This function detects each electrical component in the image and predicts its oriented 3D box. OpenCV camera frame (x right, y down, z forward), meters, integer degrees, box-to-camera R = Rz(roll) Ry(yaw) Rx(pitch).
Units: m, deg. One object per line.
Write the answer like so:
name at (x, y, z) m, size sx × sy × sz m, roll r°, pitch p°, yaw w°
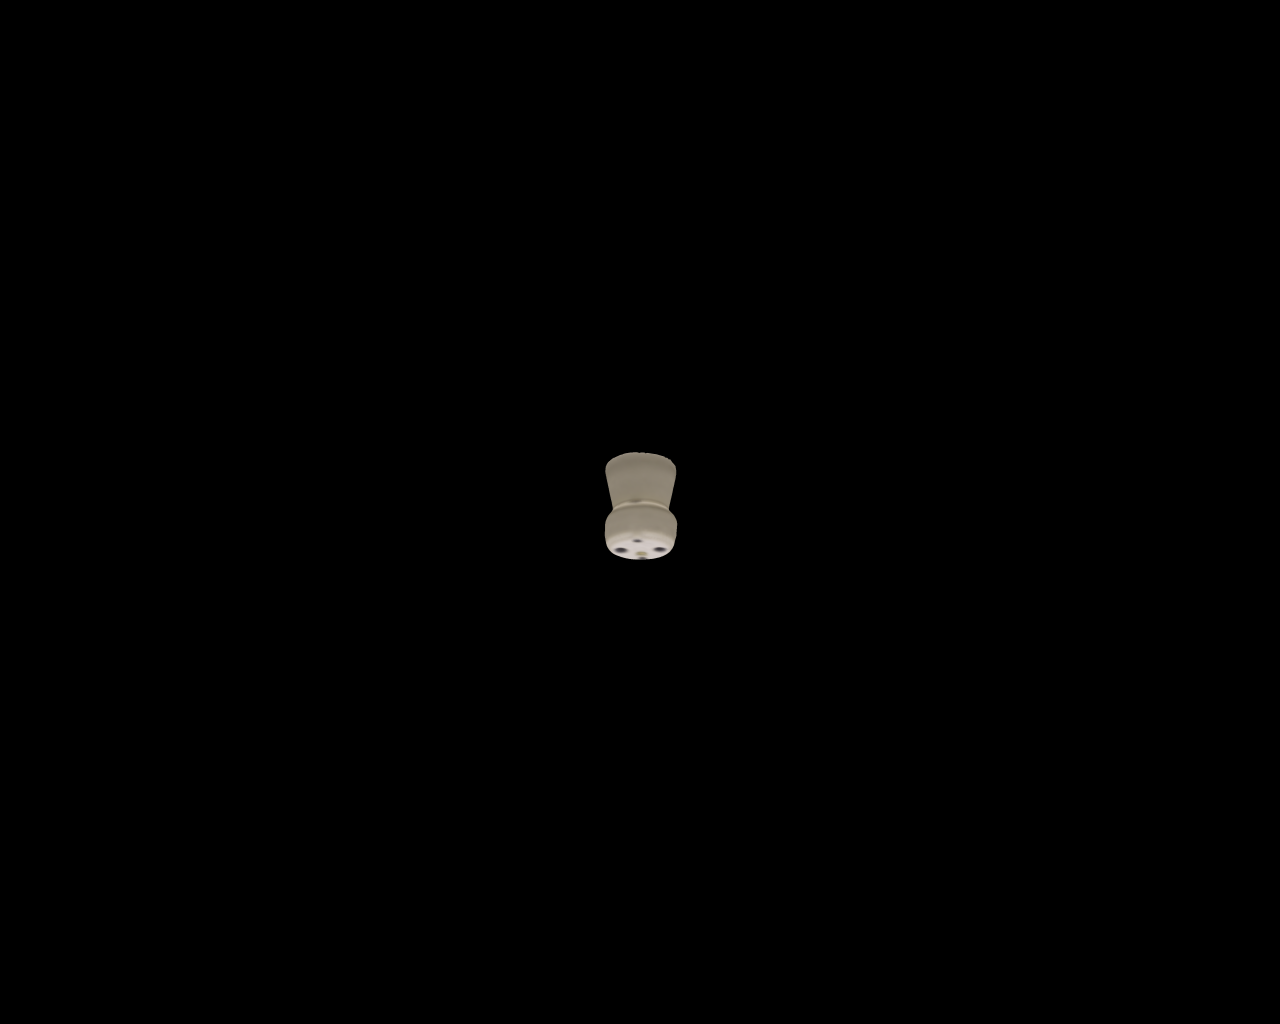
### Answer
electrical component at (0.001, -0.003, 0.650) m, size 0.045 × 0.055 × 0.044 m, roll 0°, pitch -23°, yaw 0°
